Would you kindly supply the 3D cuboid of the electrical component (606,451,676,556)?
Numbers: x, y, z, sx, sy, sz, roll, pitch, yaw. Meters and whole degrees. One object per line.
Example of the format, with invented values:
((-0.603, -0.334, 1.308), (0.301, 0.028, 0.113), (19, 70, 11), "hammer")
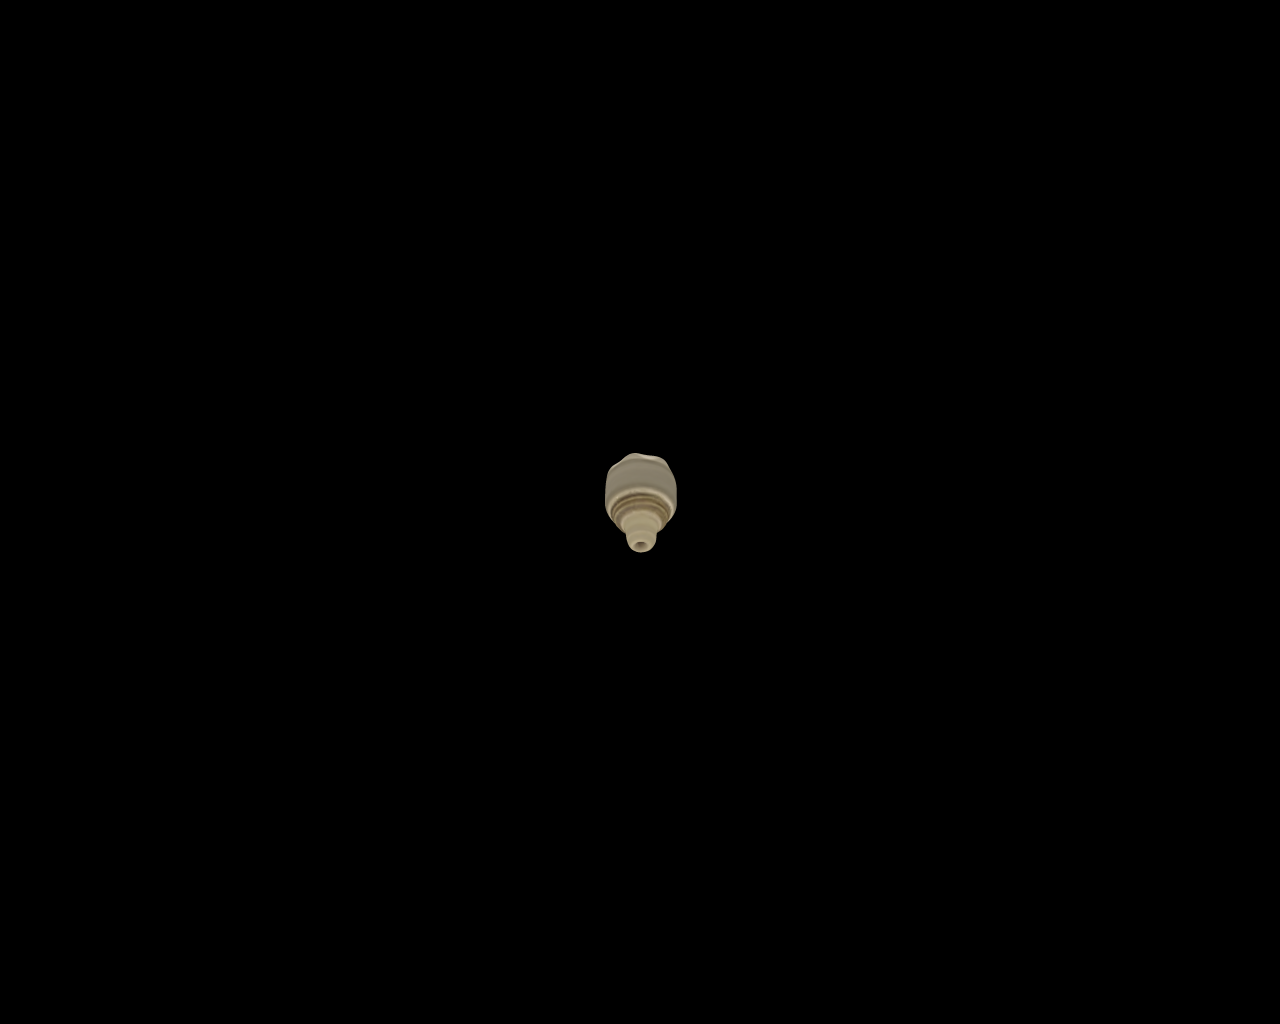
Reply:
((0.001, -0.003, 0.650), (0.043, 0.062, 0.043), (0, -40, 0), "electrical component")
